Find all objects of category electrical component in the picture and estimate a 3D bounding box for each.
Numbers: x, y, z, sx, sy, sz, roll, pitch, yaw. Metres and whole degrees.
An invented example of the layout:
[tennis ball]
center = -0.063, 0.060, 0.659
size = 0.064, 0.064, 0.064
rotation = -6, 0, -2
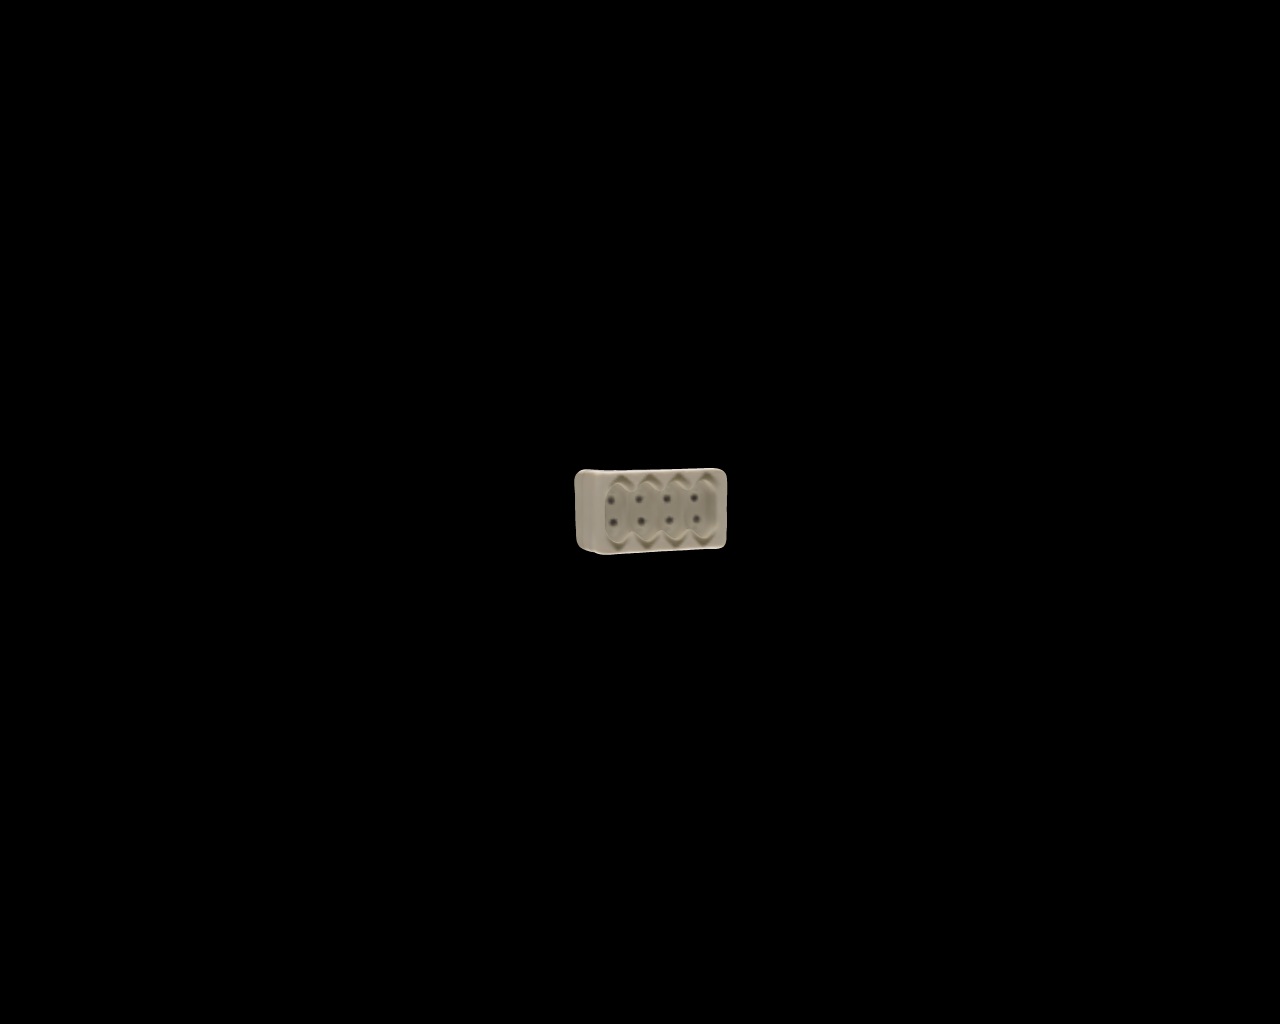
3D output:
[electrical component]
center = 0.001, -0.003, 0.650
size = 0.083, 0.047, 0.075
rotation = -1, 4, -20
